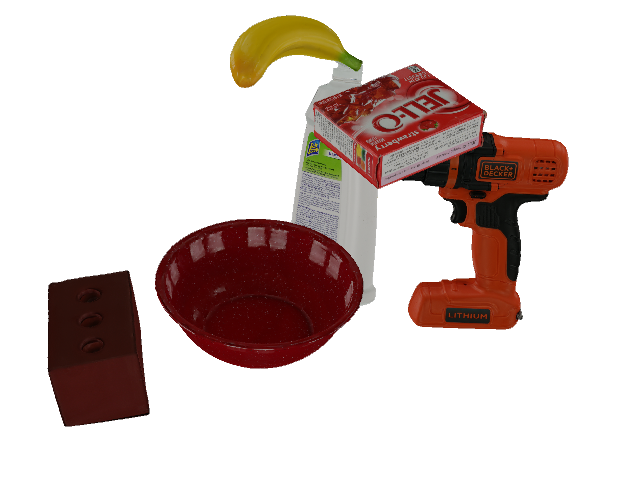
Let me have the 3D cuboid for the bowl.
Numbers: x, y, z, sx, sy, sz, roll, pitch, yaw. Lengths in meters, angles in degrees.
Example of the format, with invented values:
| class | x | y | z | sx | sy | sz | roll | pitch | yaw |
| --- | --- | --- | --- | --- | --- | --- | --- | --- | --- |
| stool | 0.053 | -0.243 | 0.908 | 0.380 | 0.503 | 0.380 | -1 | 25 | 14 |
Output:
| class | x | y | z | sx | sy | sz | roll | pitch | yaw |
| --- | --- | --- | --- | --- | --- | --- | --- | --- | --- |
| bowl | -0.048 | 0.050 | 0.842 | 0.162 | 0.055 | 0.162 | 2 | 36 | -2 |

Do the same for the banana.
| class | x | y | z | sx | sy | sz | roll | pitch | yaw |
| --- | --- | --- | --- | --- | --- | --- | --- | --- | --- |
| banana | -0.032 | -0.178 | 0.984 | 0.070 | 0.037 | 0.197 | 39 | 32 | 20 |

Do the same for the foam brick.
| class | x | y | z | sx | sy | sz | roll | pitch | yaw |
| --- | --- | --- | --- | --- | --- | --- | --- | --- | --- |
| foam brick | -0.136 | 0.066 | 0.651 | 0.053 | 0.051 | 0.078 | -9 | 40 | -8 |

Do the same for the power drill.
| class | x | y | z | sx | sy | sz | roll | pitch | yaw |
| --- | --- | --- | --- | --- | --- | --- | --- | --- | --- |
| power drill | 0.126 | -0.011 | 0.987 | 0.184 | 0.188 | 0.057 | 3 | 26 | -1 |

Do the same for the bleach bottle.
| class | x | y | z | sx | sy | sz | roll | pitch | yaw |
| --- | --- | --- | --- | --- | --- | --- | --- | --- | --- |
| bleach bottle | 0.022 | -0.062 | 1.136 | 0.103 | 0.251 | 0.067 | 17 | 16 | 37 |

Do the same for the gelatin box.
| class | x | y | z | sx | sy | sz | roll | pitch | yaw |
| --- | --- | --- | --- | --- | --- | --- | --- | --- | --- |
| gelatin box | 0.051 | -0.077 | 0.694 | 0.089 | 0.030 | 0.073 | -24 | 46 | -24 |
